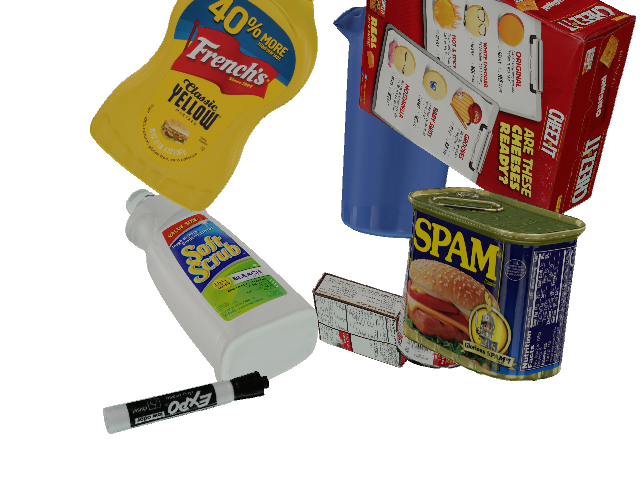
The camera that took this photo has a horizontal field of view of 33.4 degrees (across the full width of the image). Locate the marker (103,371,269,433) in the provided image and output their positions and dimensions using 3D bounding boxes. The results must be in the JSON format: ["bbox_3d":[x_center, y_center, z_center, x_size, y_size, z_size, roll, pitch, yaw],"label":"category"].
[{"bbox_3d":[-0.095,0.115,0.768,0.121,0.020,0.020,-12,4,-19],"label":"marker"}]

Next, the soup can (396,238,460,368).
[{"bbox_3d":[0.104,0.052,0.924,0.068,0.102,0.068,5,22,-2],"label":"soup can"}]

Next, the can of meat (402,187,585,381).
[{"bbox_3d":[0.091,0.022,0.590,0.057,0.084,0.102,-7,19,-34],"label":"can of meat"}]

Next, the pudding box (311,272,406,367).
[{"bbox_3d":[0.050,0.093,1.248,0.114,0.090,0.039,15,47,22],"label":"pudding box"}]

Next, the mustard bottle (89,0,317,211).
[{"bbox_3d":[-0.058,-0.117,0.688,0.096,0.192,0.058,37,17,-8],"label":"mustard bottle"}]

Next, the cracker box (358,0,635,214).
[{"bbox_3d":[0.127,-0.137,0.837,0.072,0.164,0.214,-28,49,-31],"label":"cracker box"}]

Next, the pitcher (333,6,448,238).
[{"bbox_3d":[0.097,-0.129,1.149,0.149,0.243,0.144,12,14,30],"label":"pitcher"}]

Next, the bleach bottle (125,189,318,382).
[{"bbox_3d":[-0.111,0.028,0.964,0.102,0.068,0.251,-22,44,-30],"label":"bleach bottle"}]
